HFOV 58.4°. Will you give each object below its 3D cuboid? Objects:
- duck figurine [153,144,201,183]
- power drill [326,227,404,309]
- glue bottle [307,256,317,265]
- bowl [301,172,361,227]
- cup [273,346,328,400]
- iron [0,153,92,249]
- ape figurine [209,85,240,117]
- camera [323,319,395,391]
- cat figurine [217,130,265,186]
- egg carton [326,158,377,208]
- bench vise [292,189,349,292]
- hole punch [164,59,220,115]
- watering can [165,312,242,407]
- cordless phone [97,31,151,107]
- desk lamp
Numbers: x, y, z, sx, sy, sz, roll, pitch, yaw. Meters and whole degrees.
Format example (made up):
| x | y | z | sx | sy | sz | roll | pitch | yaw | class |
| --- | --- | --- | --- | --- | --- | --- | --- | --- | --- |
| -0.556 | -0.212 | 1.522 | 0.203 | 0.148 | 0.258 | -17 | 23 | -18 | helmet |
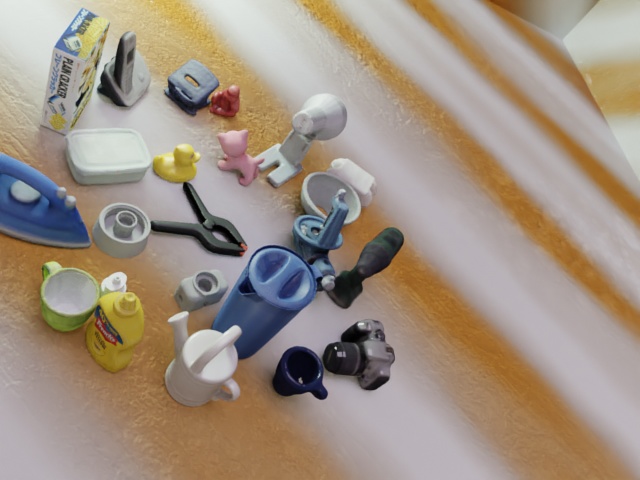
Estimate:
| x | y | z | sx | sy | sz | roll | pitch | yaw | class |
| --- | --- | --- | --- | --- | --- | --- | --- | --- | --- |
| -0.321 | -0.184 | 1.302 | 0.105 | 0.086 | 0.077 | 3 | 54 | -32 | duck figurine |
| 0.101 | 0.065 | 1.299 | 0.075 | 0.208 | 0.230 | 43 | 44 | 3 | power drill |
| -0.052 | 0.082 | 1.207 | 0.078 | 0.173 | 0.037 | 3 | 54 | -32 | glue bottle |
| 0.017 | -0.090 | 1.463 | 0.168 | 0.074 | 0.167 | 18 | 48 | -21 | bowl |
| -0.042 | 0.275 | 1.115 | 0.117 | 0.094 | 0.092 | 46 | 44 | 6 | cup |
| -0.527 | -0.083 | 1.041 | 0.259 | 0.141 | 0.118 | 27 | 45 | -14 | iron |
| -0.239 | -0.369 | 1.503 | 0.078 | 0.092 | 0.076 | 46 | 44 | 6 | ape figurine |
| 0.081 | 0.237 | 1.225 | 0.137 | 0.100 | 0.143 | 11 | 51 | -27 | camera |
| -0.193 | -0.212 | 1.389 | 0.128 | 0.117 | 0.067 | 33 | 44 | -7 | cat figurine |
| 0.083 | -0.154 | 1.564 | 0.150 | 0.069 | 0.107 | 35 | 44 | -6 | egg carton |
| 0.021 | 0.003 | 1.286 | 0.122 | 0.219 | 0.207 | -10 | 62 | -39 | bench vise |
| -0.326 | -0.392 | 1.463 | 0.108 | 0.091 | 0.101 | 41 | 44 | 2 | hole punch |
| -0.200 | 0.203 | 0.993 | 0.173 | 0.193 | 0.101 | 32 | 44 | -8 | watering can |
| -0.441 | -0.418 | 1.338 | 0.094 | 0.184 | 0.147 | 27 | 45 | -13 | cordless phone |
| -0.043 | -0.264 | 1.462 | 0.118 | 0.213 | 0.204 | 43 | 44 | 4 | desk lamp |
